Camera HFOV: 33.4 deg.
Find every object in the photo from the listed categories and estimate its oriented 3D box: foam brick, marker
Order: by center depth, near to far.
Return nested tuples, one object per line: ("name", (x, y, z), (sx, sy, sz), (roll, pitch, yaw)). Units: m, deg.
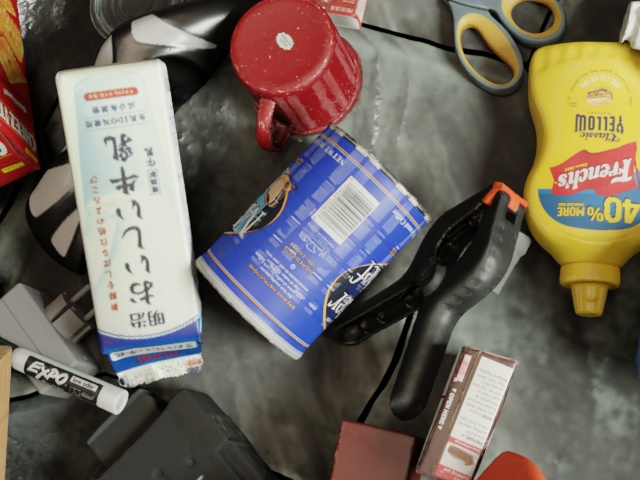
("foam brick", (0.040, 0.156, 0.733), (0.051, 0.078, 0.053), (11, 80, 14))
("marker", (-0.197, 0.097, 0.784), (0.121, 0.020, 0.020), (20, 82, 16))

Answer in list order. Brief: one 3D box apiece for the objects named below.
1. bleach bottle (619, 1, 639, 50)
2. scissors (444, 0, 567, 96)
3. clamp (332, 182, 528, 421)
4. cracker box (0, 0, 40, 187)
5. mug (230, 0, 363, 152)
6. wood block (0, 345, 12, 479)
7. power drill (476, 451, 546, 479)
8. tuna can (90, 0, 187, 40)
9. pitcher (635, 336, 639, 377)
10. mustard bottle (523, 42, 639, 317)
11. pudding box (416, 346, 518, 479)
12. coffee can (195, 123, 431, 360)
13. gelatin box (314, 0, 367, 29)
("bleach bottle", (0.331, -0.128, 0.713), (0.251, 0.068, 0.102), (13, 81, 6))
("scissors", (0.117, -0.205, 0.832), (0.096, 0.016, 0.202), (-26, 72, 5))
("clamp", (0.075, 0.032, 0.746), (0.171, 0.039, 0.120), (-55, 37, -2))
("cracker box", (-0.324, -0.124, 0.864), (0.164, 0.072, 0.214), (-22, 55, 8))
("mug", (-0.024, -0.124, 0.812), (0.093, 0.081, 0.117), (19, 82, 17))
("wood block", (-0.277, 0.181, 0.755), (0.090, 0.091, 0.206), (6, 100, -2))
("power drill", (0.160, 0.212, 0.652), (0.187, 0.057, 0.184), (42, 87, -21))
("tuna can", (-0.146, -0.192, 0.884), (0.086, 0.033, 0.086), (-3, 76, 13))
("pitcher", (0.333, 0.060, 0.668), (0.243, 0.149, 0.145), (15, 96, 20))
("mustard bottle", (0.192, -0.041, 0.752), (0.096, 0.058, 0.191), (3, 78, 8))
("pudding box", (0.098, 0.120, 0.709), (0.039, 0.113, 0.090), (20, 83, 14))
("coffee can", (-0.005, 0.001, 0.768), (0.140, 0.102, 0.103), (-46, 71, 0))
("gelatin box", (-0.003, -0.213, 0.855), (0.089, 0.030, 0.073), (11, 80, 16))
